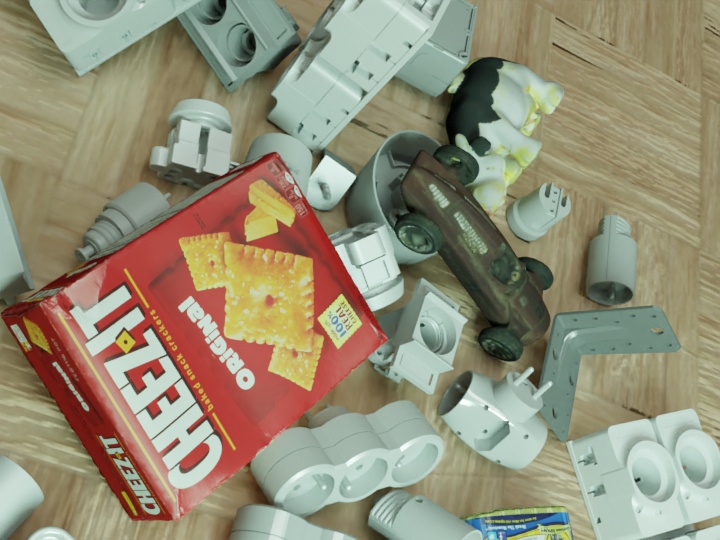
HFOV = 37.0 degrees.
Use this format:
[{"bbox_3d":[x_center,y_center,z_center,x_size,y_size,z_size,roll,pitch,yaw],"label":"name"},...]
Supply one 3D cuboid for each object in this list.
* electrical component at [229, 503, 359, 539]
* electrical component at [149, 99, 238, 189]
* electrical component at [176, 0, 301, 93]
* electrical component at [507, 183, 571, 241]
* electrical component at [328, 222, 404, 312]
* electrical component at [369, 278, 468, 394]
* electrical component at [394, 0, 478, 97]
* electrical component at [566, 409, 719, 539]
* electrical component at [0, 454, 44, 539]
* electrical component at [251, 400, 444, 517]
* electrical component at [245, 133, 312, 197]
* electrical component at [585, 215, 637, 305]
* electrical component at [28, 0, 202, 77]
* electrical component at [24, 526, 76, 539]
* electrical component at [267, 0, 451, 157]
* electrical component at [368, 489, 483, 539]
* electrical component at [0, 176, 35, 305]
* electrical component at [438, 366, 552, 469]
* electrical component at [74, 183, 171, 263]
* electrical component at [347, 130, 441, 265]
[{"bbox_3d":[-0.028,0.215,0.719,0.138,0.052,0.073,26,58,-19],"label":"electrical component"},{"bbox_3d":[-0.123,-0.095,0.812,0.066,0.048,0.055,15,69,-24],"label":"electrical component"},{"bbox_3d":[-0.106,-0.216,0.864,0.121,0.079,0.063,55,32,3],"label":"electrical component"},{"bbox_3d":[0.159,-0.053,0.955,0.040,0.046,0.040,12,63,-25],"label":"electrical component"},{"bbox_3d":[0.000,0.000,0.825,0.058,0.078,0.057,-24,102,-18],"label":"electrical component"},{"bbox_3d":[0.042,0.053,0.826,0.042,0.064,0.081,38,54,-25],"label":"electrical component"},{"bbox_3d":[0.062,-0.211,0.965,0.062,0.061,0.096,26,51,-16],"label":"electrical component"},{"bbox_3d":[0.255,0.215,0.879,0.105,0.060,0.186,-6,71,-32],"label":"electrical component"},{"bbox_3d":[-0.232,0.152,0.636,0.043,0.043,0.081,44,54,-6],"label":"electrical component"},{"bbox_3d":[-0.015,0.123,0.770,0.138,0.052,0.073,-10,42,-30],"label":"electrical component"},{"bbox_3d":[-0.065,-0.072,0.829,0.055,0.055,0.047,24,54,-19],"label":"electrical component"},{"bbox_3d":[0.230,-0.013,0.980,0.043,0.043,0.081,23,58,-19],"label":"electrical component"},{"bbox_3d":[-0.162,-0.243,0.793,0.186,0.060,0.105,-34,87,-6],"label":"electrical component"},{"bbox_3d":[-0.200,0.201,0.622,0.054,0.059,0.095,44,54,-6],"label":"electrical component"},{"bbox_3d":[0.001,-0.183,0.835,0.060,0.186,0.105,35,55,-12],"label":"electrical component"},{"bbox_3d":[0.042,0.185,0.768,0.081,0.043,0.043,26,44,34],"label":"electrical component"},{"bbox_3d":[-0.261,-0.039,0.693,0.063,0.078,0.121,-18,77,-12],"label":"electrical component"},{"bbox_3d":[0.115,0.106,0.839,0.077,0.079,0.043,37,27,-11],"label":"electrical component"},{"bbox_3d":[-0.167,-0.030,0.758,0.040,0.040,0.078,50,54,-1],"label":"electrical component"},{"bbox_3d":[0.040,-0.056,0.875,0.099,0.064,0.099,13,63,-26],"label":"electrical component"}]
